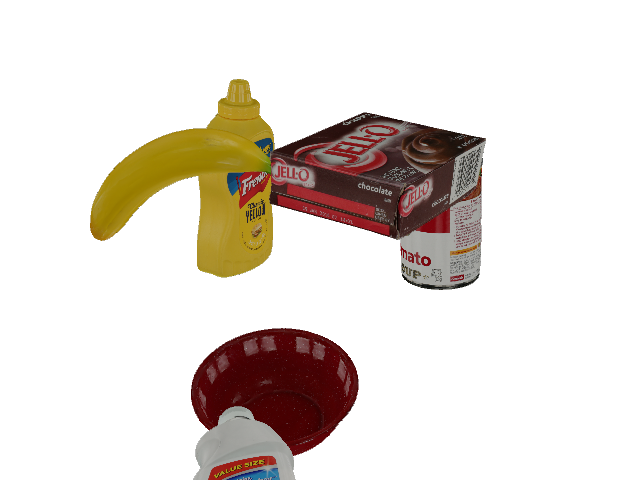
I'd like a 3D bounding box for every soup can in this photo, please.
[{"bbox_3d":[0.099,-0.019,0.882,0.068,0.102,0.068,-2,22,1],"label":"soup can"}]

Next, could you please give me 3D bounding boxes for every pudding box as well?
[{"bbox_3d":[0.036,-0.042,0.647,0.090,0.039,0.113,17,25,28],"label":"pudding box"}]

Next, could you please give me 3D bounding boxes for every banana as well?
[{"bbox_3d":[-0.123,-0.049,0.858,0.198,0.069,0.037,-15,19,29],"label":"banana"}]

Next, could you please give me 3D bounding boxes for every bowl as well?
[{"bbox_3d":[-0.042,0.158,1.034,0.162,0.055,0.162,-3,37,2],"label":"bowl"}]

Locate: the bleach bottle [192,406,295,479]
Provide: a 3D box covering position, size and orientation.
[{"bbox_3d":[-0.063,0.209,0.773,0.102,0.068,0.251,-5,29,-5],"label":"bleach bottle"}]

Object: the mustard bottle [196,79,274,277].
[{"bbox_3d":[-0.083,-0.066,1.066,0.058,0.192,0.096,16,26,30],"label":"mustard bottle"}]
